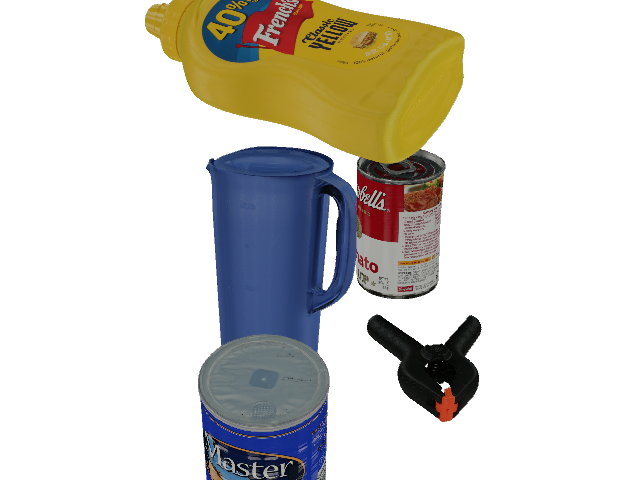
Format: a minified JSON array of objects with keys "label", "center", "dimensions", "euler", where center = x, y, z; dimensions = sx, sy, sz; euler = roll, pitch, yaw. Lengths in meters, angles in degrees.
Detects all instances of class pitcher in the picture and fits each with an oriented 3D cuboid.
[{"label":"pitcher","center":[-0.045,0.026,1.160],"dimensions":[0.145,0.243,0.149],"euler":[-4,19,-14]}]

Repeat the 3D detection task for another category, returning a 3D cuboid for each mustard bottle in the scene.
[{"label":"mustard bottle","center":[-0.021,-0.106,0.615],"dimensions":[0.192,0.058,0.096],"euler":[20,49,25]}]

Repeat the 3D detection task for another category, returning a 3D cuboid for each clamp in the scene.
[{"label":"clamp","center":[0.123,0.120,1.072],"dimensions":[0.120,0.039,0.171],"euler":[-9,30,-9]}]

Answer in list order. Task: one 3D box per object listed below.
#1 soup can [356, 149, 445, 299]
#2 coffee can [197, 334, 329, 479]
[{"label":"soup can","center":[0.062,-0.014,0.837],"dimensions":[0.068,0.102,0.068],"euler":[0,27,0]},{"label":"coffee can","center":[-0.045,0.162,0.870],"dimensions":[0.103,0.140,0.103],"euler":[0,37,-1]}]
